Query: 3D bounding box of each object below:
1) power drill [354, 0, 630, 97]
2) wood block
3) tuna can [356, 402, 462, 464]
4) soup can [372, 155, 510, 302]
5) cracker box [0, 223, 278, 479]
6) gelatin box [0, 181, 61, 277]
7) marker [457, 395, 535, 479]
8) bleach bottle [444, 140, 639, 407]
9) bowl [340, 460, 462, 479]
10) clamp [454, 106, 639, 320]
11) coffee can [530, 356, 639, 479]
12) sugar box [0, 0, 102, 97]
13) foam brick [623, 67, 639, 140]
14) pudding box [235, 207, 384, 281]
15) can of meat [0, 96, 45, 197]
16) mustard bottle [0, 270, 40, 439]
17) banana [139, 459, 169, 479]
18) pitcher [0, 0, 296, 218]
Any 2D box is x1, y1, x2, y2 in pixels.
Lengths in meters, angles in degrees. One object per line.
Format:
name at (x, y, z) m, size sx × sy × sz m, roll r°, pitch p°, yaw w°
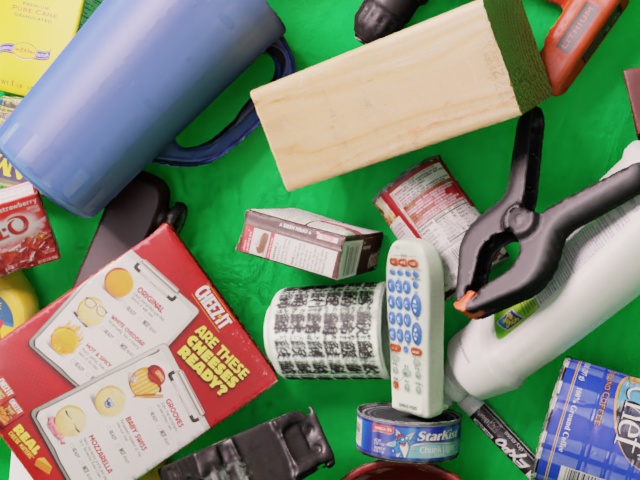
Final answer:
power drill at (0.139, -0.199, 0.867) m, size 0.188 × 0.057 × 0.184 m, roll 38°, pitch 105°, yaw 13°
wood block at (0.063, -0.116, 0.838) m, size 0.206 × 0.090 × 0.090 m, roll -16°, pitch 99°, yaw 31°
tuna can at (0.072, 0.156, 0.867) m, size 0.086 × 0.086 × 0.034 m, roll 3°, pitch 92°, yaw 17°
soup can at (0.099, -0.009, 0.871) m, size 0.068 × 0.068 × 0.102 m, roll -37°, pitch 80°, yaw 13°
cracker box at (-0.169, 0.111, 0.905) m, size 0.213 × 0.072 × 0.164 m, roll -35°, pitch 96°, yaw -3°
gelatin box at (-0.283, -0.005, 0.944) m, size 0.089 × 0.030 × 0.073 m, roll -18°, pitch 126°, yaw -10°
marker at (0.161, 0.173, 0.874) m, size 0.020 × 0.020 × 0.121 m, roll -46°, pitch 77°, yaw 11°
bleach bottle at (0.183, 0.040, 0.839) m, size 0.068 × 0.102 × 0.251 m, roll 37°, pitch 112°, yaw -22°
bowl at (0.075, 0.256, 0.880) m, size 0.162 × 0.055 × 0.162 m, roll 0°, pitch 89°, yaw 17°
clamp at (0.165, -0.011, 0.792) m, size 0.120 × 0.039 × 0.171 m, roll 25°, pitch 88°, yaw 47°
coffee can at (0.241, 0.157, 0.806) m, size 0.140 × 0.102 × 0.103 m, roll 16°, pitch 94°, yaw 17°
sugar box at (-0.252, -0.218, 0.994) m, size 0.093 × 0.048 × 0.176 m, roll 14°, pitch 94°, yaw 17°
foam brick at (0.279, -0.112, 0.826) m, size 0.078 × 0.051 × 0.053 m, roll -11°, pitch 87°, yaw 16°
pudding box at (-0.006, 0.001, 0.880) m, size 0.090 × 0.113 × 0.039 m, roll 15°, pitch 96°, yaw 17°
can of meat at (-0.256, -0.083, 0.988) m, size 0.102 × 0.057 × 0.084 m, roll 13°, pitch 90°, yaw 16°
mustard bottle at (-0.313, 0.084, 1.002) m, size 0.096 × 0.058 × 0.191 m, roll 13°, pitch 92°, yaw 19°
banana at (-0.114, 0.247, 0.948) m, size 0.070 × 0.037 × 0.198 m, roll -40°, pitch 79°, yaw 14°
pitcher at (-0.146, -0.131, 0.899) m, size 0.149 × 0.145 × 0.243 m, roll 43°, pitch 91°, yaw 22°
